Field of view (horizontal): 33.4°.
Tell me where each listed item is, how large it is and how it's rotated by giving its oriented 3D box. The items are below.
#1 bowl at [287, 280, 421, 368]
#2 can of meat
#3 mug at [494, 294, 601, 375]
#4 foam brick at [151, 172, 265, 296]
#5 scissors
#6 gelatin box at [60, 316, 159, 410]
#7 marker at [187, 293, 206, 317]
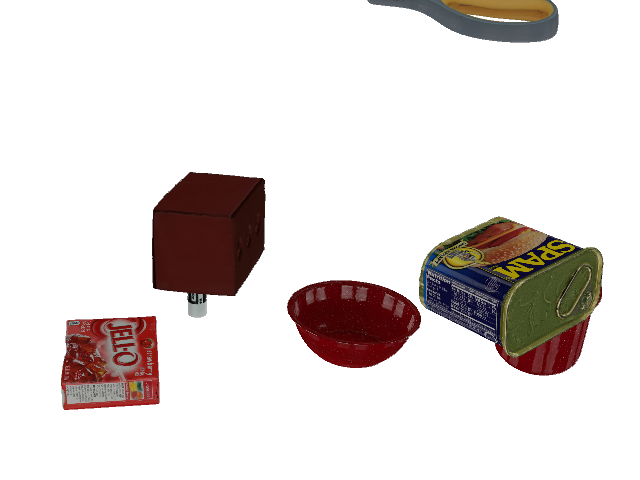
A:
[{"bbox_3d":[0.039,0.108,1.291,0.162,0.055,0.162,4,24,-2],"label":"bowl"},{"bbox_3d":[0.131,0.028,0.745,0.101,0.057,0.084,-22,32,-34],"label":"can of meat"},{"bbox_3d":[0.200,0.062,0.987,0.093,0.081,0.117,-12,41,-16],"label":"mug"},{"bbox_3d":[-0.068,-0.006,0.662,0.051,0.053,0.078,6,23,9],"label":"foam brick"},{"bbox_3d":[0.054,-0.159,0.650,0.202,0.016,0.096,20,44,25],"label":"scissors"},{"bbox_3d":[-0.164,0.094,0.840,0.073,0.030,0.089,-2,29,-8],"label":"gelatin box"},{"bbox_3d":[-0.121,0.018,1.042,0.020,0.121,0.020,1,24,-1],"label":"marker"}]
